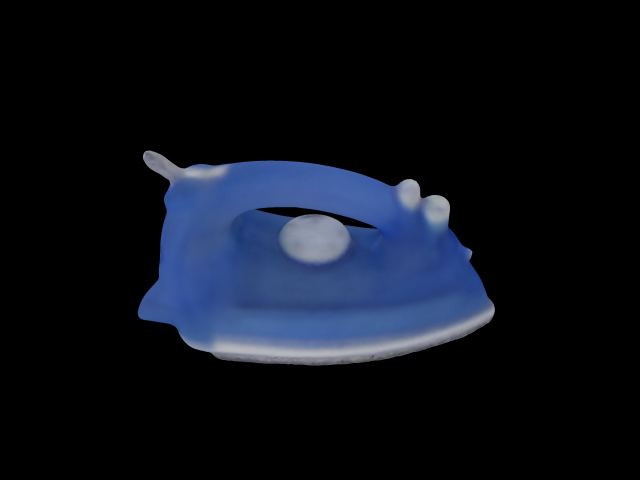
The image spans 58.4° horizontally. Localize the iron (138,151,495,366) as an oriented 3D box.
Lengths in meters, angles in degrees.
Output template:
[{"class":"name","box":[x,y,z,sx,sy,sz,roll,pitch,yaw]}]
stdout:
[{"class":"iron","box":[0.004,0.001,0.400,0.258,0.141,0.118,2,43,2]}]
